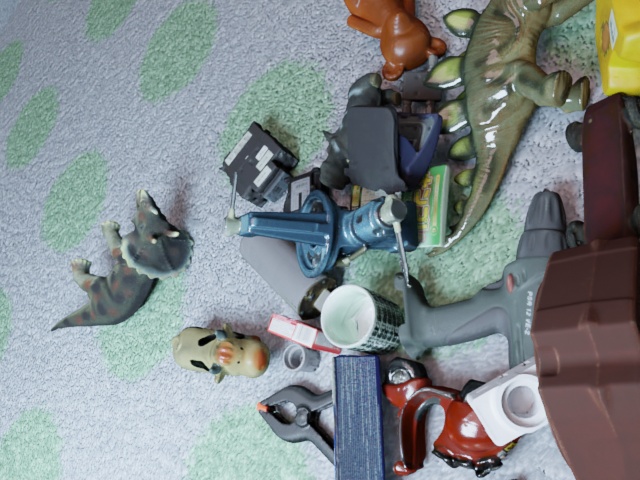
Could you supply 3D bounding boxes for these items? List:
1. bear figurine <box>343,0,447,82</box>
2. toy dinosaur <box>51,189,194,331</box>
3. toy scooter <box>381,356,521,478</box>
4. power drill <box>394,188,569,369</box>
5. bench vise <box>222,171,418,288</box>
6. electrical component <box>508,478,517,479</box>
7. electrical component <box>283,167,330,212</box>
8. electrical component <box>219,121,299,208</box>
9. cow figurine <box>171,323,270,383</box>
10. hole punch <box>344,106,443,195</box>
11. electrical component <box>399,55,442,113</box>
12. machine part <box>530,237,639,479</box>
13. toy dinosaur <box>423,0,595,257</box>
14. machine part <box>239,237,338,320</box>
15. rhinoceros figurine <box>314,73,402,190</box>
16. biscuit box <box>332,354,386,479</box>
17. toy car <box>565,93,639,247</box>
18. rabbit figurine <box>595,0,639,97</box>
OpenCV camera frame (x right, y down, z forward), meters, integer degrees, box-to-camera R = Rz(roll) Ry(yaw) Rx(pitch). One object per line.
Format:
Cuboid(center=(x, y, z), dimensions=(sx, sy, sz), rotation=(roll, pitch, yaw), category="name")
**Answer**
Cuboid(center=(0.107, -0.351, 0.836), dimensions=(0.120, 0.131, 0.196), rotation=(-24, 52, 6), category="bear figurine")
Cuboid(center=(-0.385, 0.083, 1.044), dimensions=(0.404, 0.131, 0.192), rotation=(-55, 51, 14), category="toy dinosaur")
Cuboid(center=(0.144, 0.221, 0.628), dimensions=(0.184, 0.075, 0.135), rotation=(7, 77, 41), category="toy scooter")
Cuboid(center=(0.199, 0.063, 0.652), dimensions=(0.207, 0.086, 0.232), rotation=(-9, 71, 25), category="power drill")
Cuboid(center=(-0.001, -0.013, 0.696), dimensions=(0.224, 0.240, 0.128), rotation=(178, 96, -67), category="bench vise")
Cuboid(center=(0.202, 0.320, 0.572), dimensions=(0.078, 0.045, 0.102), rotation=(-24, 59, -6), category="electrical component")
Cuboid(center=(-0.019, -0.050, 0.865), dimensions=(0.075, 0.047, 0.119), rotation=(-11, 65, 34), category="electrical component")
Cuboid(center=(-0.105, -0.127, 0.949), dimensions=(0.115, 0.058, 0.134), rotation=(-50, 52, 13), category="electrical component")
Cuboid(center=(-0.155, 0.172, 0.830), dimensions=(0.195, 0.127, 0.085), rotation=(-1, 76, 38), category="cow figurine")
Cuboid(center=(0.099, -0.125, 0.733), dimensions=(0.142, 0.092, 0.115), rotation=(23, 117, 53), category="hole punch")
Cuboid(center=(0.150, -0.227, 0.800), dimensions=(0.063, 0.021, 0.094), rotation=(4, 96, 6), category="electrical component")
Cuboid(center=(0.265, 0.116, 0.479), dimensions=(0.087, 0.201, 0.201), rotation=(-14, 22, 37), category="machine part")
Cuboid(center=(0.240, -0.201, 0.704), dimensions=(0.199, 0.105, 0.471), rotation=(8, 83, 45), category="toy dinosaur")
Cuboid(center=(-0.051, 0.045, 0.834), dimensions=(0.243, 0.079, 0.079), rotation=(41, 99, 37), category="machine part")
Cuboid(center=(0.052, -0.170, 0.834), dimensions=(0.112, 0.073, 0.190), rotation=(8, 74, 47), category="rhinoceros figurine")
Cuboid(center=(0.047, 0.248, 0.675), dimensions=(0.063, 0.059, 0.202), rotation=(-1, 75, 1), category="biscuit box")
Cuboid(center=(0.328, -0.072, 0.604), dimensions=(0.089, 0.053, 0.202), rotation=(-27, 46, 54), category="toy car")
Cuboid(center=(0.411, -0.251, 0.606), dimensions=(0.173, 0.121, 0.162), rotation=(-3, 61, 20), category="rabbit figurine")
